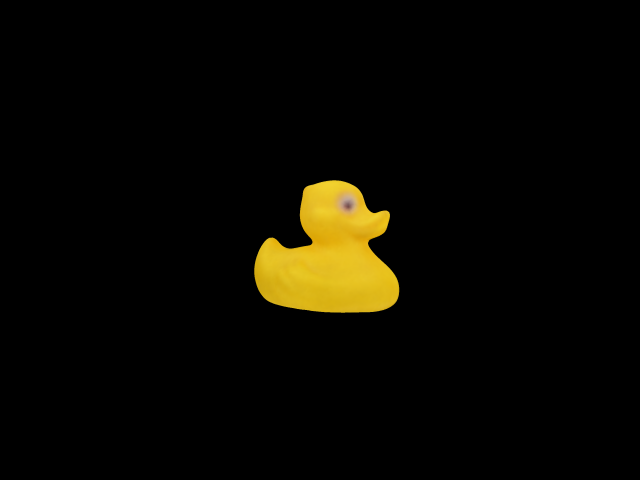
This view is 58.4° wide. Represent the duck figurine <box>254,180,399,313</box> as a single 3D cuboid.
[{"bbox_3d":[0.004,0.001,0.400,0.104,0.086,0.078,3,7,22],"label":"duck figurine"}]
